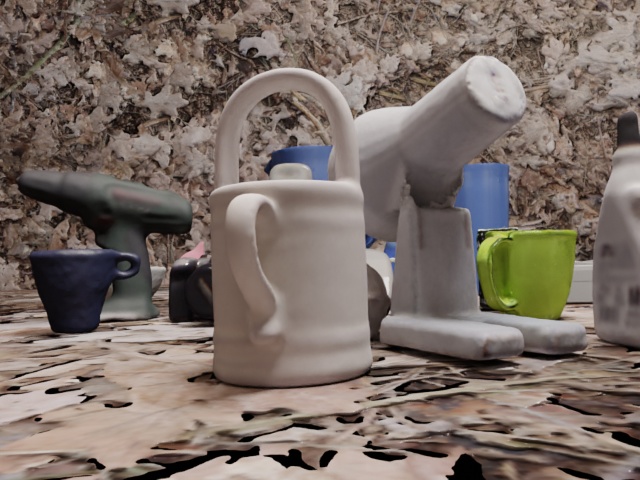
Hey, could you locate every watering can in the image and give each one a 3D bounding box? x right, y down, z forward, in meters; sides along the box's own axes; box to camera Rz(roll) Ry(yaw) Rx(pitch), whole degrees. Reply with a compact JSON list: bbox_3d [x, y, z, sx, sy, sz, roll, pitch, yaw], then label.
[{"bbox_3d":[-0.021,-0.012,0.376,0.101,0.194,0.173,-2,-2,-8],"label":"watering can"}]

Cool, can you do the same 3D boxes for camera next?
[{"bbox_3d":[-0.132,0.053,0.722,0.143,0.101,0.137,-3,-2,10],"label":"camera"}]

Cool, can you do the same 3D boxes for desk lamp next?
[{"bbox_3d":[0.098,-0.023,0.460,0.118,0.213,0.202,-1,-3,-26],"label":"desk lamp"}]

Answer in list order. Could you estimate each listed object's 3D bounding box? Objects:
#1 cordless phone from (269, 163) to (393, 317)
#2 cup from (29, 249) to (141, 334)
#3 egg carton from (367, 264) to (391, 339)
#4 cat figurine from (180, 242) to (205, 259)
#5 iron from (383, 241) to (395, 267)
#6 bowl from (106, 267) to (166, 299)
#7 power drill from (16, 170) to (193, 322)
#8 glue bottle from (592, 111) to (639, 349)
[{"bbox_3d":[0.006,0.002,0.642,0.147,0.185,0.094,-2,-2,-1],"label":"cordless phone"},{"bbox_3d":[-0.267,0.058,0.658,0.118,0.095,0.091,-1,-2,-20],"label":"cup"},{"bbox_3d":[-0.015,0.056,0.521,0.149,0.069,0.108,-4,-3,38],"label":"egg carton"},{"bbox_3d":[-0.222,0.061,1.046,0.067,0.118,0.127,-1,-2,-25],"label":"cat figurine"},{"bbox_3d":[0.152,0.037,1.077,0.118,0.141,0.259,-3,-2,18],"label":"iron"},{"bbox_3d":[-0.373,0.089,1.066,0.167,0.075,0.167,-2,-2,0],"label":"bowl"},{"bbox_3d":[-0.293,0.008,0.797,0.230,0.208,0.075,-1,-2,-23],"label":"power drill"},{"bbox_3d":[0.232,-0.009,0.422,0.037,0.173,0.078,-2,-2,-5],"label":"glue bottle"}]
